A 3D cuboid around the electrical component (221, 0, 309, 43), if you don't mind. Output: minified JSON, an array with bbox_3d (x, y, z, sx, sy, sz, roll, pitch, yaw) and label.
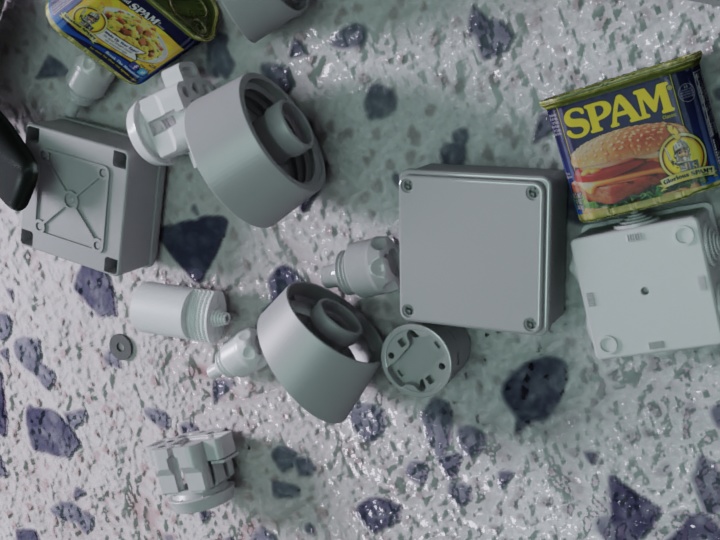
[{"bbox_3d":[-0.081,-0.214,0.763,0.064,0.099,0.099,-20,93,23],"label":"electrical component"}]

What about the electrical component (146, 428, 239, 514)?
[{"bbox_3d":[-0.138,0.170,0.908,0.078,0.058,0.057,-11,94,28],"label":"electrical component"}]

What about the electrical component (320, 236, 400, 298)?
[{"bbox_3d":[0.000,0.000,0.804,0.062,0.043,0.043,-12,97,30],"label":"electrical component"}]

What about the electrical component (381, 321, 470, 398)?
[{"bbox_3d":[0.050,0.060,0.791,0.055,0.047,0.055,7,105,25],"label":"electrical component"}]

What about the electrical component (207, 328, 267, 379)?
[{"bbox_3d":[-0.101,0.072,0.878,0.061,0.035,0.035,-31,87,32],"label":"electrical component"}]

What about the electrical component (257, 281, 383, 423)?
[{"bbox_3d":[-0.031,0.058,0.805,0.099,0.099,0.064,42,111,12],"label":"electrical component"}]

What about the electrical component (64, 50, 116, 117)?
[{"bbox_3d":[-0.227,-0.152,0.886,0.035,0.035,0.061,45,121,10],"label":"electrical component"}]

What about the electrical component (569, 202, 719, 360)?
[{"bbox_3d":[0.192,0.009,0.706,0.100,0.048,0.099,-11,97,28],"label":"electrical component"}]

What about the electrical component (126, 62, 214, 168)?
[{"bbox_3d":[-0.144,-0.115,0.840,0.057,0.058,0.078,-19,94,26],"label":"electrical component"}]

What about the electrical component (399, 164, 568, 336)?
[{"bbox_3d":[0.085,-0.017,0.749,0.109,0.056,0.108,6,105,26],"label":"electrical component"}]

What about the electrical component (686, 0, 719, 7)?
[{"bbox_3d":[0.169,-0.211,0.647,0.121,0.063,0.078,18,69,22],"label":"electrical component"}]

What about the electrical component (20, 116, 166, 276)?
[{"bbox_3d":[-0.222,-0.062,0.893,0.109,0.056,0.108,17,110,22],"label":"electrical component"}]

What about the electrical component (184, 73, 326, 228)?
[{"bbox_3d":[-0.069,-0.092,0.782,0.060,0.108,0.108,-29,89,23],"label":"electrical component"}]

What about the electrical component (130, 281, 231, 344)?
[{"bbox_3d":[-0.143,0.035,0.885,0.081,0.043,0.043,7,105,25],"label":"electrical component"}]
